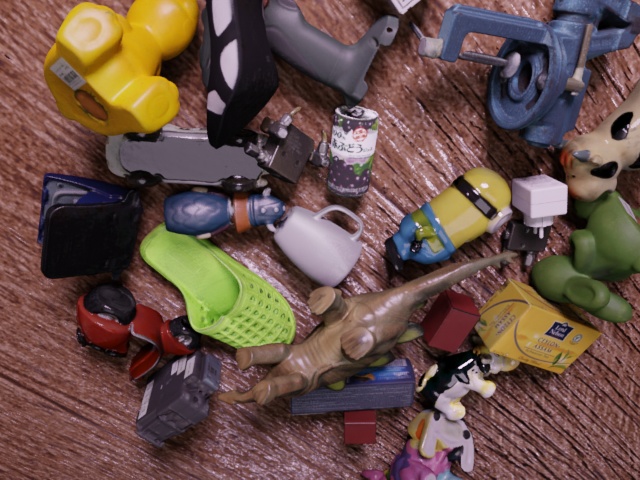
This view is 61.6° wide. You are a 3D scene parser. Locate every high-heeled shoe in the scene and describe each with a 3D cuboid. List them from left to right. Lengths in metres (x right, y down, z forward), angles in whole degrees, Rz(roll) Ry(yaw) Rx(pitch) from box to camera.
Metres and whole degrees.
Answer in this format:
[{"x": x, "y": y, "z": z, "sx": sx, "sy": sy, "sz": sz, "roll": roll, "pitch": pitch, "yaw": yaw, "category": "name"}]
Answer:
[{"x": -0.100, "y": -0.212, "z": 0.526, "sx": 0.145, "sy": 0.086, "sz": 0.248, "roll": 46, "pitch": 131, "yaw": 6, "category": "high-heeled shoe"}]

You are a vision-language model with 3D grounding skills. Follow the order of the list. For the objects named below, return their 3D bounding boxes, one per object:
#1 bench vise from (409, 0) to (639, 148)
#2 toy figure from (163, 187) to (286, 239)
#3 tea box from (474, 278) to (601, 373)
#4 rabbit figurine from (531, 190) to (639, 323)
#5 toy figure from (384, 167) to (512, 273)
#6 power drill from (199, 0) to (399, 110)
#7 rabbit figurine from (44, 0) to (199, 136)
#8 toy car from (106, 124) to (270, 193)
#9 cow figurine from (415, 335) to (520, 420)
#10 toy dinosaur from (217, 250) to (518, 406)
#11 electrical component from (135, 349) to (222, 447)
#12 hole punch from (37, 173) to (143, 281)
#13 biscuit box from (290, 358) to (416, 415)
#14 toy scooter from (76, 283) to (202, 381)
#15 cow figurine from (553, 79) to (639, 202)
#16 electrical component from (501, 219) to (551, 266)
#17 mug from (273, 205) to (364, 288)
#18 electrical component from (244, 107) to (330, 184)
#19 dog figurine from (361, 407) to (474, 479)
[{"x": 0.226, "y": -0.217, "z": 0.589, "sx": 0.241, "sy": 0.129, "sz": 0.223, "roll": 4, "pitch": 122, "yaw": -16, "category": "bench vise"}, {"x": -0.123, "y": -0.039, "z": 0.699, "sx": 0.154, "sy": 0.058, "sz": 0.064, "roll": -4, "pitch": 127, "yaw": -8, "category": "toy figure"}, {"x": 0.328, "y": 0.133, "z": 0.817, "sx": 0.169, "sy": 0.068, "sz": 0.098, "roll": 20, "pitch": 118, "yaw": -26, "category": "tea box"}, {"x": 0.383, "y": 0.039, "z": 0.750, "sx": 0.121, "sy": 0.159, "sz": 0.170, "roll": 24, "pitch": 131, "yaw": -28, "category": "rabbit figurine"}, {"x": 0.170, "y": -0.025, "z": 0.719, "sx": 0.180, "sy": 0.082, "sz": 0.089, "roll": -28, "pitch": 121, "yaw": 14, "category": "toy figure"}, {"x": -0.023, "y": -0.244, "z": 0.575, "sx": 0.207, "sy": 0.086, "sz": 0.231, "roll": 16, "pitch": 119, "yaw": -18, "category": "power drill"}, {"x": -0.190, "y": -0.190, "z": 0.562, "sx": 0.121, "sy": 0.173, "sz": 0.162, "roll": 40, "pitch": 154, "yaw": -23, "category": "rabbit figurine"}, {"x": -0.157, "y": -0.103, "z": 0.660, "sx": 0.202, "sy": 0.056, "sz": 0.073, "roll": 2, "pitch": 114, "yaw": -8, "category": "toy car"}, {"x": 0.237, "y": 0.210, "z": 0.873, "sx": 0.098, "sy": 0.068, "sz": 0.167, "roll": 37, "pitch": 110, "yaw": -17, "category": "cow figurine"}, {"x": 0.052, "y": 0.128, "z": 0.748, "sx": 0.471, "sy": 0.105, "sz": 0.198, "roll": -31, "pitch": 156, "yaw": 18, "category": "toy dinosaur"}, {"x": -0.210, "y": 0.229, "z": 0.815, "sx": 0.134, "sy": 0.115, "sz": 0.058, "roll": -36, "pitch": 119, "yaw": 17, "category": "electrical component"}, {"x": -0.300, "y": -0.020, "z": 0.689, "sx": 0.116, "sy": 0.092, "sz": 0.142, "roll": -2, "pitch": 123, "yaw": -39, "category": "hole punch"}, {"x": 0.051, "y": 0.236, "z": 0.872, "sx": 0.203, "sy": 0.059, "sz": 0.062, "roll": -1, "pitch": 120, "yaw": -4, "category": "biscuit box"}, {"x": -0.277, "y": 0.146, "z": 0.785, "sx": 0.184, "sy": 0.075, "sz": 0.135, "roll": 27, "pitch": 116, "yaw": -24, "category": "toy scooter"}, {"x": 0.386, "y": -0.130, "z": 0.674, "sx": 0.127, "sy": 0.085, "sz": 0.195, "roll": 28, "pitch": 111, "yaw": -18, "category": "cow figurine"}, {"x": 0.294, "y": -0.007, "z": 0.772, "sx": 0.063, "sy": 0.021, "sz": 0.093, "roll": 4, "pitch": 114, "yaw": -7, "category": "electrical component"}, {"x": -0.001, "y": -0.002, "z": 0.719, "sx": 0.107, "sy": 0.081, "sz": 0.109, "roll": 35, "pitch": 117, "yaw": -14, "category": "mug"}, {"x": -0.034, "y": -0.111, "z": 0.646, "sx": 0.102, "sy": 0.045, "sz": 0.078, "roll": 37, "pitch": 75, "yaw": -44, "category": "electrical component"}, {"x": 0.164, "y": 0.402, "z": 0.962, "sx": 0.108, "sy": 0.191, "sz": 0.219, "roll": 21, "pitch": 151, "yaw": -20, "category": "dog figurine"}]
